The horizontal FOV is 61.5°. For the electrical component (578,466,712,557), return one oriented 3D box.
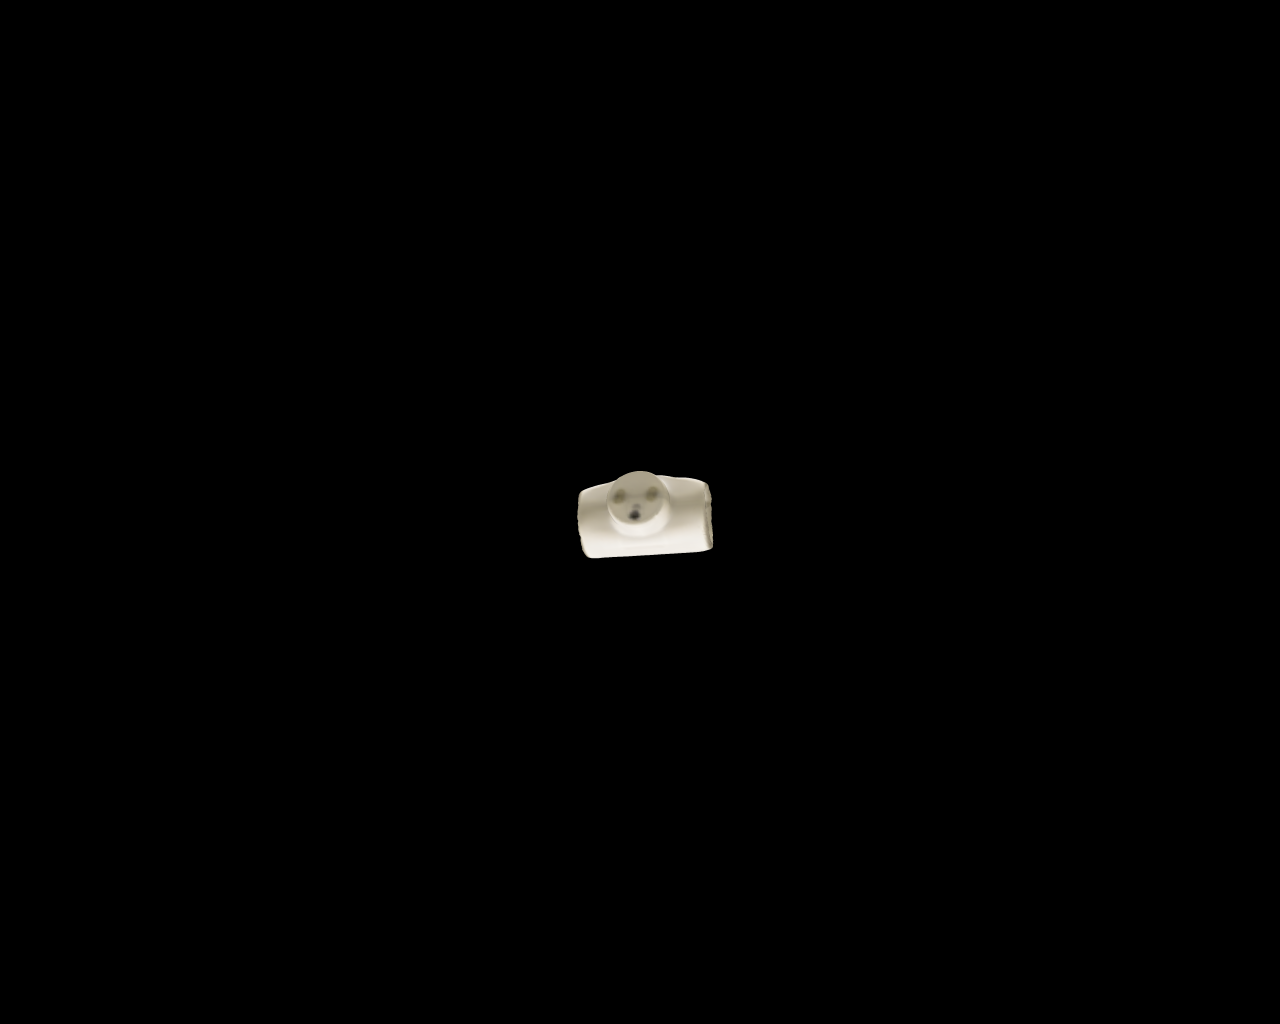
[{"bbox_3d":[0.001,-0.003,0.650,0.077,0.043,0.079,-4,-23,9],"label":"electrical component"}]
